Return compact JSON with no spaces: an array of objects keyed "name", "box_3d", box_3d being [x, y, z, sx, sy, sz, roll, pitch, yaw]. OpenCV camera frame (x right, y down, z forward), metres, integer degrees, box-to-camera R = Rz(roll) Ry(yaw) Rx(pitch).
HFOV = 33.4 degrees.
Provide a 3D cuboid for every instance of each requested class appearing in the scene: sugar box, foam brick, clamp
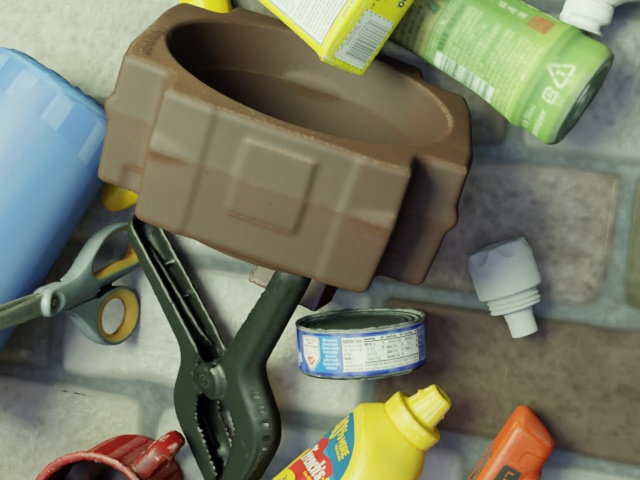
[{"name":"sugar box","box_3d":[-0.012,-0.188,0.657,0.093,0.048,0.176,-54,53,17]},{"name":"foam brick","box_3d":[-0.005,0.001,0.722,0.053,0.051,0.078,25,98,10]},{"name":"clamp","box_3d":[-0.073,0.083,0.730,0.165,0.036,0.210,23,120,38]}]

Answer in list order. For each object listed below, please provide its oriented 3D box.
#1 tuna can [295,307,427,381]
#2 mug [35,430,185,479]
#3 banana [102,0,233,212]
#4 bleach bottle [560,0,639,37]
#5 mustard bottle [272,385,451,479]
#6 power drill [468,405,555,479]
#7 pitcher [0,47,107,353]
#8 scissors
[{"name":"tuna can","box_3d":[0.027,0.067,0.701,0.086,0.086,0.034,-3,95,13]},{"name":"mug","box_3d":[-0.137,0.176,0.747,0.093,0.081,0.117,42,101,7]},{"name":"banana","box_3d":[-0.100,-0.108,0.747,0.070,0.037,0.198,18,97,25]},{"name":"bleach bottle","box_3d":[0.195,-0.253,0.655,0.103,0.068,0.251,20,100,12]},{"name":"mustard bottle","box_3d":[0.010,0.163,0.705,0.192,0.096,0.058,-42,100,11]},{"name":"power drill","box_3d":[0.188,0.189,0.685,0.188,0.057,0.184,34,101,9]},{"name":"pitcher","box_3d":[-0.235,0.000,0.713,0.144,0.149,0.243,37,83,-33]},{"name":"scissors","box_3d":[-0.171,0.054,0.701,0.016,0.201,0.096,8,119,24]}]
